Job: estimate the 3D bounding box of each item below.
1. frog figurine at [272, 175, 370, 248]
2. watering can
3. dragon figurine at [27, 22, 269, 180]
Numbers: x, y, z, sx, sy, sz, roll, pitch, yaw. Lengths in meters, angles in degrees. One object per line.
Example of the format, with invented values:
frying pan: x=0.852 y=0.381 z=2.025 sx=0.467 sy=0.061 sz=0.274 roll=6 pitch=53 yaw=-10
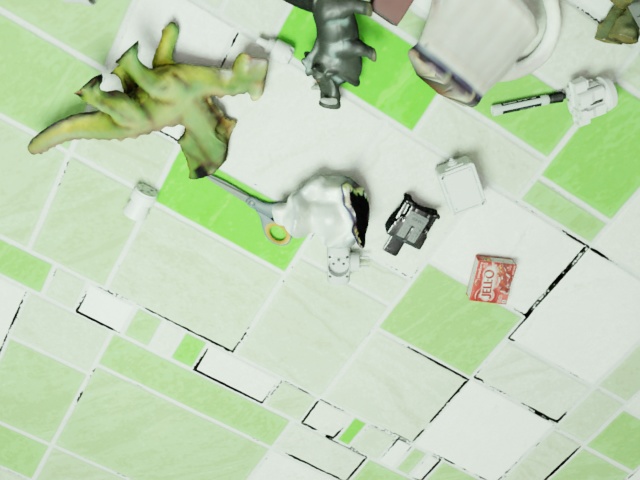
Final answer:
frog figurine: x=0.003 y=-0.046 z=0.912 sx=0.159 sy=0.135 sz=0.125 roll=-6 pitch=37 yaw=29
watering can: x=0.214 y=-0.334 z=0.757 sx=0.344 sy=0.222 sz=0.106 roll=26 pitch=22 yaw=-32
dragon figurine: x=-0.260 y=-0.195 z=0.860 sx=0.407 sy=0.239 sz=0.125 roll=-34 pitch=25 yaw=16
